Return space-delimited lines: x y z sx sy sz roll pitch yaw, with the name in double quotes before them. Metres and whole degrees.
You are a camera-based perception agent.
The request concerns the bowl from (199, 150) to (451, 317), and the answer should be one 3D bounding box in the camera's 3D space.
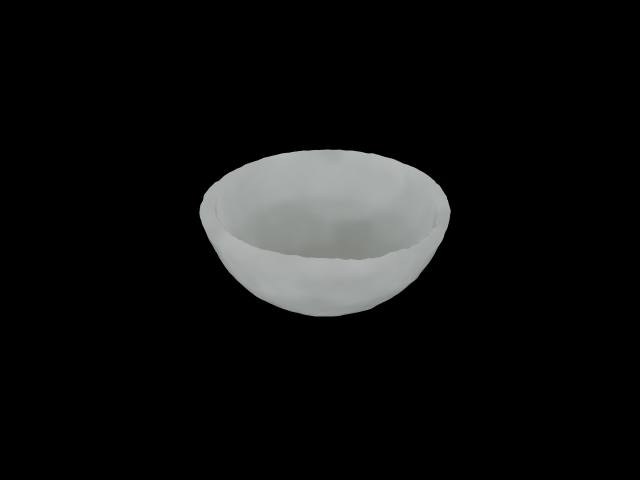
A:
"bowl" 0.004 0.001 0.400 0.167 0.075 0.167 0 32 0
